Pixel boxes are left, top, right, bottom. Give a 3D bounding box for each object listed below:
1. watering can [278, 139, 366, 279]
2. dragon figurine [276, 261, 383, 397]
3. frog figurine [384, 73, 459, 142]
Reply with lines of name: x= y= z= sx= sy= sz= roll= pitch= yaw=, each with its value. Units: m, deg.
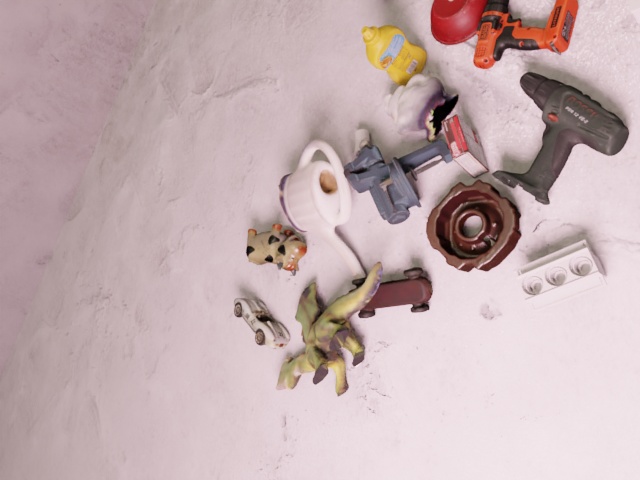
watering can: x=0.004 y=-0.062 z=1.226 sx=0.223 sy=0.104 sz=0.348 roll=-14 pitch=88 yaw=55
dragon figurine: x=0.004 y=0.183 z=1.149 sx=0.246 sy=0.121 sz=0.406 roll=41 pitch=111 yaw=52
frog figurine: x=0.199 y=-0.299 z=1.131 sx=0.161 sy=0.123 sz=0.135 roll=33 pitch=120 yaw=33
